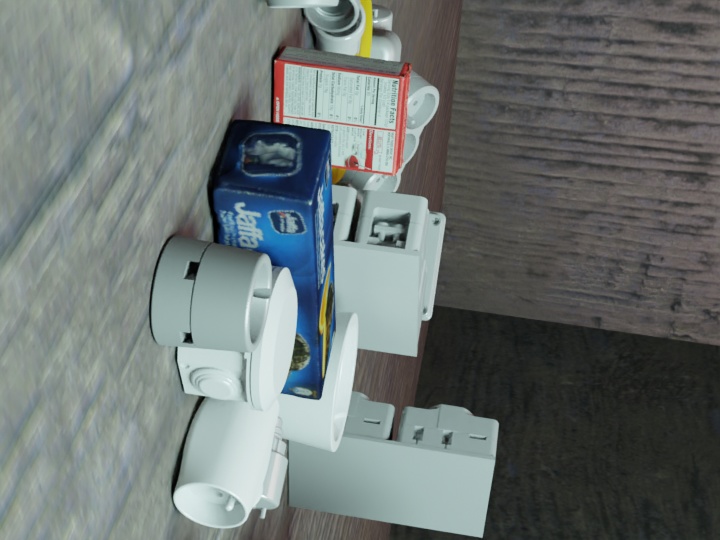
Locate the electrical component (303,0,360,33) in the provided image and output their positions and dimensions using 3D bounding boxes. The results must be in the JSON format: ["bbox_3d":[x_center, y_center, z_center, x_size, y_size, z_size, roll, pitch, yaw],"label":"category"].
[{"bbox_3d":[-0.019,-0.201,0.776,0.040,0.040,0.046,89,6,-53],"label":"electrical component"}]

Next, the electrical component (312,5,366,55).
[{"bbox_3d":[-0.016,-0.182,0.820,0.046,0.040,0.040,95,5,-73],"label":"electrical component"}]

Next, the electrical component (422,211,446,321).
[{"bbox_3d":[0.026,-0.009,1.088,0.056,0.109,0.108,56,42,-84],"label":"electrical component"}]

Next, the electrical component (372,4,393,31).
[{"bbox_3d":[0.008,-0.207,0.989,0.040,0.040,0.078,-73,169,-54],"label":"electrical component"}]

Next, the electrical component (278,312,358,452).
[{"bbox_3d":[-0.041,0.082,0.831,0.108,0.060,0.108,8,90,-83],"label":"electrical component"}]

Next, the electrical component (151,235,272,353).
[{"bbox_3d":[-0.072,0.013,0.533,0.055,0.047,0.055,8,90,-83],"label":"electrical component"}]

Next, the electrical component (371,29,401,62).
[{"bbox_3d":[0.003,-0.161,0.945,0.059,0.054,0.095,-65,162,-69],"label":"electrical component"}]

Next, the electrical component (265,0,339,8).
[{"bbox_3d":[-0.035,-0.183,0.633,0.066,0.048,0.055,-57,147,-75],"label":"electrical component"}]

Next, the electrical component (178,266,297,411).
[{"bbox_3d":[-0.066,0.036,0.596,0.080,0.051,0.080,8,90,-84],"label":"electrical component"}]

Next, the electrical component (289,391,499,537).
[{"bbox_3d":[0.031,0.179,1.011,0.060,0.186,0.105,-74,169,-52],"label":"electrical component"}]

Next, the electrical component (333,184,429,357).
[{"bbox_3d":[0.000,0.000,0.887,0.186,0.105,0.060,86,14,-62],"label":"electrical component"}]

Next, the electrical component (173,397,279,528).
[{"bbox_3d":[-0.077,0.118,0.637,0.077,0.043,0.079,-75,170,-45],"label":"electrical component"}]

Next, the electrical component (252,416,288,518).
[{"bbox_3d":[-0.069,0.126,0.732,0.040,0.040,0.078,84,15,-64],"label":"electrical component"}]

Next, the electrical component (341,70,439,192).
[{"bbox_3d":[0.015,-0.134,1.032,0.052,0.074,0.138,-9,133,-48],"label":"electrical component"}]
